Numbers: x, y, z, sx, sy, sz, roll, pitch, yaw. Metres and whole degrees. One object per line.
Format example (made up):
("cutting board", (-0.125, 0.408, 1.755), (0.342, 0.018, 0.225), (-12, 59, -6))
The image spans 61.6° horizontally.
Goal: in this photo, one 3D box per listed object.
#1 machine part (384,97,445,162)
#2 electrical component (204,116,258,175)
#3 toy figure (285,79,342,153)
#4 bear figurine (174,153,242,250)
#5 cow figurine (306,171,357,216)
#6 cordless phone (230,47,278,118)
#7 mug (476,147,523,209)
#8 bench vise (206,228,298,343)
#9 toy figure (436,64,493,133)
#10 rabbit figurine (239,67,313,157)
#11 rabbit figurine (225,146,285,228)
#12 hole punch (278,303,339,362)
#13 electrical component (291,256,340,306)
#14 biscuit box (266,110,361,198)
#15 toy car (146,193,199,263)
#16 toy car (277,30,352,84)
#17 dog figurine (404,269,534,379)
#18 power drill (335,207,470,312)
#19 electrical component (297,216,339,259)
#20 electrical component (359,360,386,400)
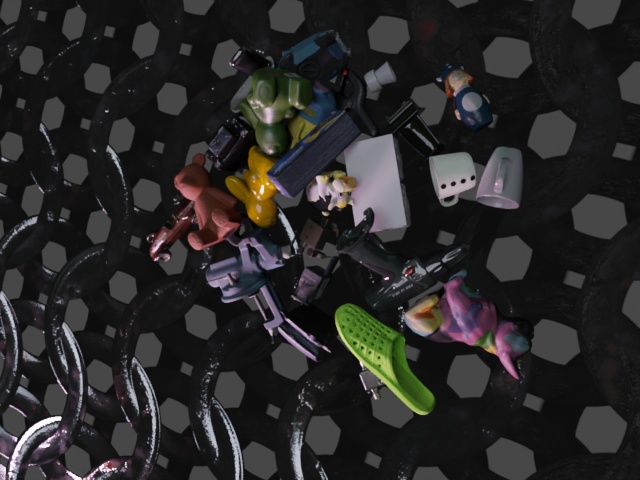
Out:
("machine part", (0.199, -0.222, 1.101), (0.084, 0.039, 0.139), (-37, 76, 12))
("electrical component", (-0.190, -0.209, 1.201), (0.058, 0.134, 0.115), (43, 107, 17))
("toy figure", (-0.021, -0.258, 1.151), (0.180, 0.082, 0.089), (-64, 35, 29))
("bear figurine", (-0.262, -0.091, 1.190), (0.120, 0.132, 0.196), (-37, 86, 20))
("cow figurine", (0.022, -0.093, 1.114), (0.068, 0.167, 0.098), (-7, 102, -21))
("cordless phone", (-0.160, -0.340, 1.163), (0.089, 0.184, 0.146), (47, 105, 10))
("mug", (0.343, -0.124, 1.013), (0.081, 0.109, 0.107), (9, 80, 27))
("bench vise", (-0.129, 0.100, 1.193), (0.224, 0.129, 0.240), (-22, 103, 10))
("toy figure", (0.286, -0.287, 1.059), (0.064, 0.058, 0.154), (-23, 78, -19))
("rabbit figurine", (-0.107, -0.261, 1.110), (0.159, 0.121, 0.170), (39, 131, 46))
("rabbit figurine", (-0.130, -0.113, 1.193), (0.163, 0.122, 0.173), (21, 116, 23))
("hole punch", (-0.028, 0.206, 1.154), (0.142, 0.116, 0.092), (38, 111, 17))
("electrical component", (-0.007, 0.080, 1.162), (0.048, 0.075, 0.119), (29, 104, 18))
("biscuit box", (-0.014, -0.175, 1.088), (0.202, 0.059, 0.062), (-44, 117, -6))
("toy car", (-0.354, -0.032, 1.297), (0.202, 0.053, 0.089), (-44, 59, 15))
("toy car", (-0.016, -0.388, 1.147), (0.162, 0.109, 0.103), (-33, 40, 24))
("dog figurine", (0.293, 0.177, 1.031), (0.191, 0.108, 0.219), (-40, 79, 16))
("power drill", (0.150, 0.028, 1.068), (0.207, 0.086, 0.232), (37, 115, -21))
("electrical component", (-0.002, -0.005, 1.179), (0.078, 0.045, 0.102), (26, 98, 48))
("electrical component", (0.120, 0.288, 1.140), (0.063, 0.021, 0.094), (-24, 81, 19))
